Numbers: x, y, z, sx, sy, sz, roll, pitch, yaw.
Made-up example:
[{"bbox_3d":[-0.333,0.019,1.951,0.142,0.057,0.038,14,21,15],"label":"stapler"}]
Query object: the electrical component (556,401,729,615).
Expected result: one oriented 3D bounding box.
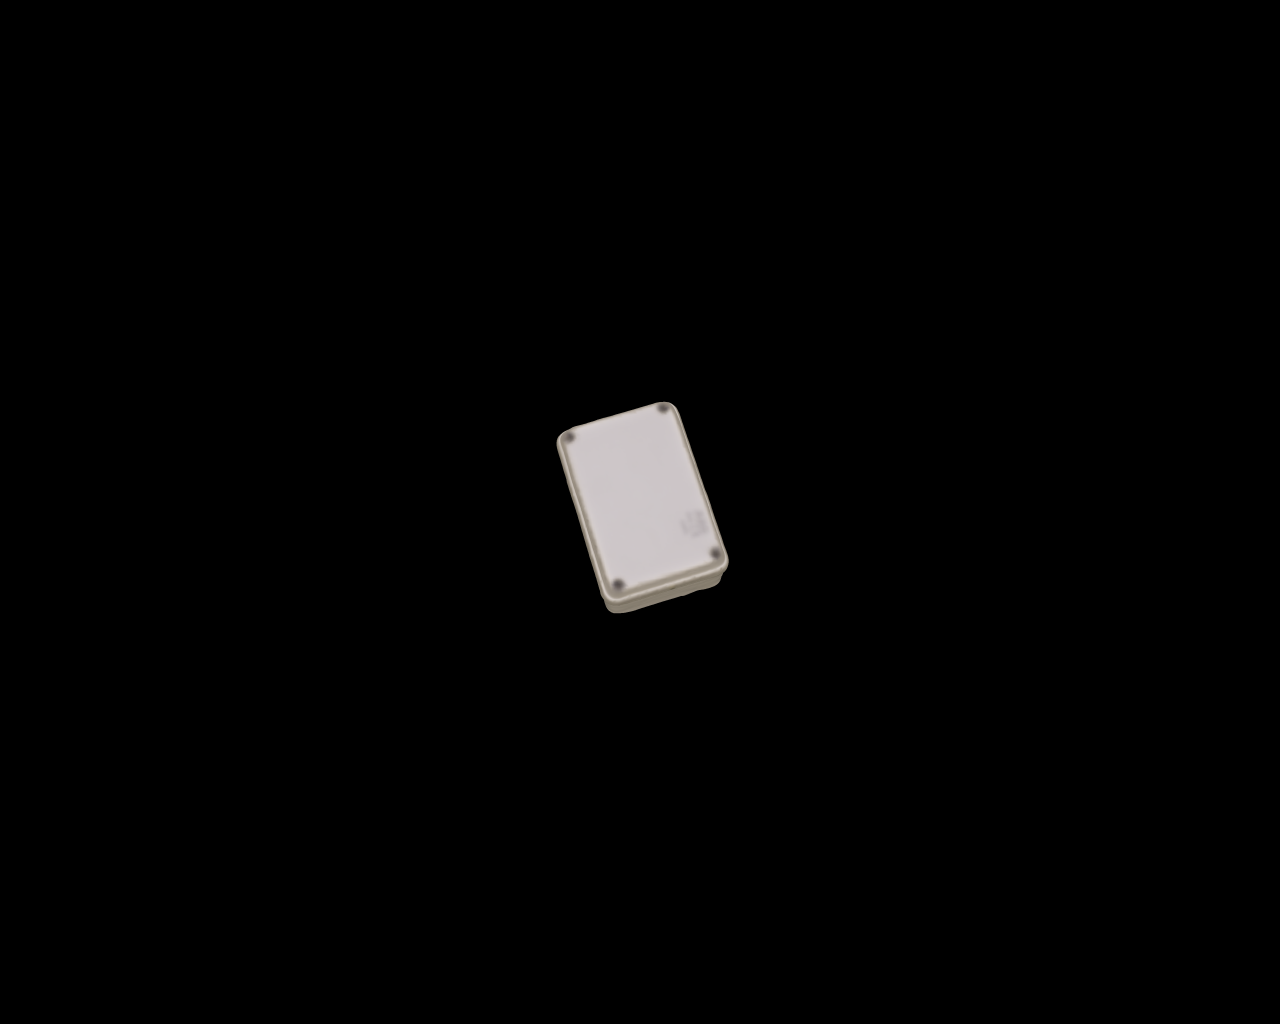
[{"bbox_3d":[0.001,-0.003,0.650,0.078,0.113,0.057,-17,-15,-5],"label":"electrical component"}]
